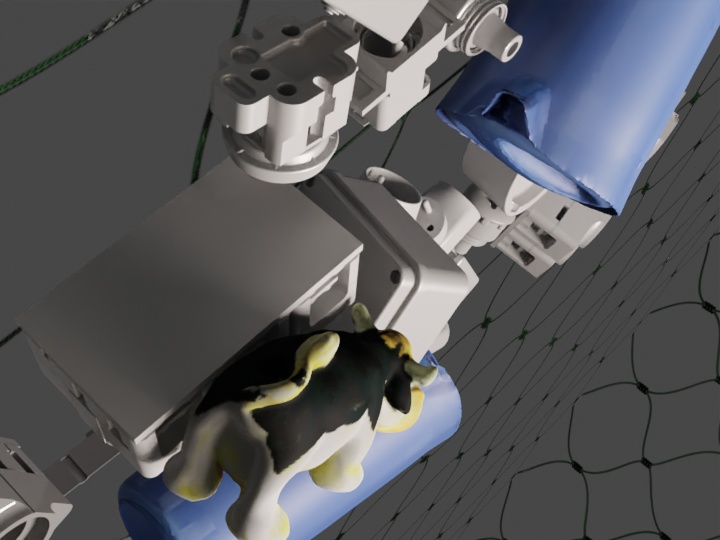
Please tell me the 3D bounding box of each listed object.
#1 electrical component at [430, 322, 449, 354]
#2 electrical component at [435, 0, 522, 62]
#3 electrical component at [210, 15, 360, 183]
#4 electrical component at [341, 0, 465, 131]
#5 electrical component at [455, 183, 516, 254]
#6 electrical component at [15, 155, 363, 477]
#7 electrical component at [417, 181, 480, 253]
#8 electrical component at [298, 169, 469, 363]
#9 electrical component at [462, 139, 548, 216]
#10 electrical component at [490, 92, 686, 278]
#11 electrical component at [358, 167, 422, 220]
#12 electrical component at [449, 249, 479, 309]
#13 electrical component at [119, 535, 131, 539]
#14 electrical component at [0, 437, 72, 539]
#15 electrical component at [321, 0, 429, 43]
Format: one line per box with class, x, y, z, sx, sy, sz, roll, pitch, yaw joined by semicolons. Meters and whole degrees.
electrical component;0.052;0.051;0.981;0.077;0.043;0.079;-23;148;-52
electrical component;0.063;-0.142;0.610;0.043;0.062;0.043;-42;160;-19
electrical component;-0.037;-0.079;0.516;0.078;0.058;0.057;-37;155;-33
electrical component;0.014;-0.113;0.587;0.081;0.042;0.063;-42;161;-20
electrical component;0.099;-0.040;0.915;0.048;0.048;0.062;-26;157;-49
electrical component;-0.083;0.021;0.552;0.150;0.089;0.061;-41;159;-24
electrical component;0.049;-0.032;0.817;0.077;0.043;0.079;-48;161;-5
electrical component;0.000;0.000;0.653;0.057;0.113;0.078;7;124;-46
electrical component;0.124;-0.102;0.823;0.108;0.060;0.108;-43;160;-20
electrical component;0.206;-0.087;0.958;0.186;0.060;0.105;-52;179;-18
electrical component;0.014;-0.030;0.743;0.079;0.043;0.077;-18;144;-58
electrical component;0.048;0.018;0.901;0.099;0.048;0.100;-49;161;0
electrical component;-0.175;0.244;0.829;0.138;0.052;0.073;-33;155;-39
electrical component;-0.226;0.157;0.534;0.150;0.062;0.089;-49;161;-2
electrical component;0.009;-0.159;0.479;0.099;0.048;0.100;-54;161;13
